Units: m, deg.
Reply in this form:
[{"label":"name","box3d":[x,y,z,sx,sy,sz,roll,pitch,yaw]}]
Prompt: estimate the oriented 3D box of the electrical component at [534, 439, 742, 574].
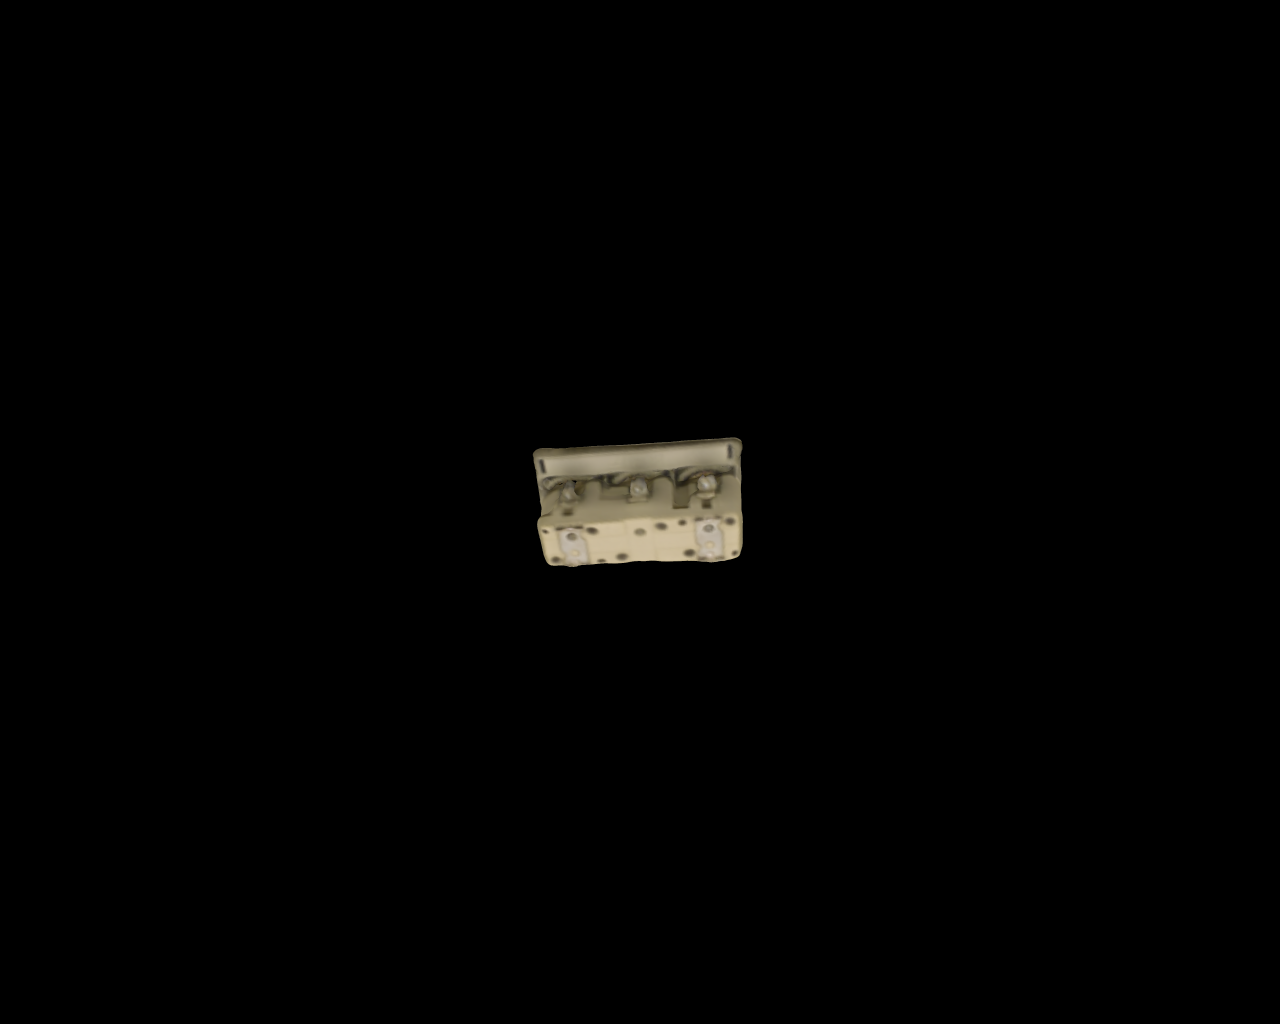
[{"label":"electrical component","box3d":[0.001,-0.003,0.650,0.121,0.063,0.078,-2,-43,2]}]
